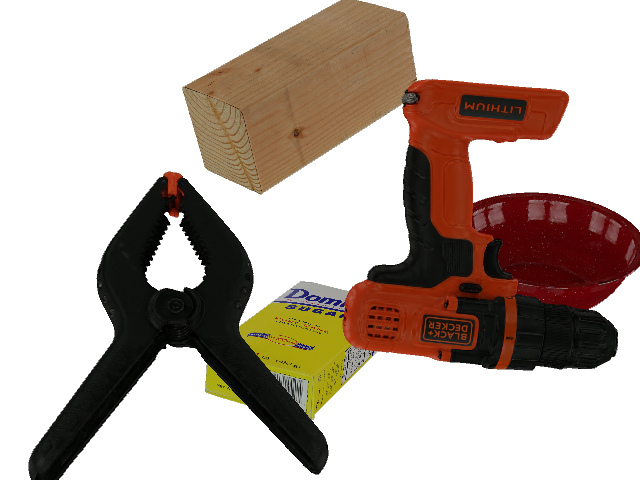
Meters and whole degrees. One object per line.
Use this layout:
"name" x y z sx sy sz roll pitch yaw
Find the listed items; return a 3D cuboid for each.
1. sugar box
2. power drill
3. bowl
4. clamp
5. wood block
"sugar box" -0.013 0.085 0.885 0.093 0.048 0.176 13 23 20
"power drill" 0.114 -0.008 0.703 0.184 0.188 0.057 6 5 -4
"bowl" 0.187 0.019 0.901 0.162 0.055 0.162 0 30 0
"clamp" -0.076 0.052 0.639 0.164 0.210 0.036 4 -33 -4
"wood block" -0.014 -0.141 1.005 0.205 0.091 0.090 -34 40 -28
